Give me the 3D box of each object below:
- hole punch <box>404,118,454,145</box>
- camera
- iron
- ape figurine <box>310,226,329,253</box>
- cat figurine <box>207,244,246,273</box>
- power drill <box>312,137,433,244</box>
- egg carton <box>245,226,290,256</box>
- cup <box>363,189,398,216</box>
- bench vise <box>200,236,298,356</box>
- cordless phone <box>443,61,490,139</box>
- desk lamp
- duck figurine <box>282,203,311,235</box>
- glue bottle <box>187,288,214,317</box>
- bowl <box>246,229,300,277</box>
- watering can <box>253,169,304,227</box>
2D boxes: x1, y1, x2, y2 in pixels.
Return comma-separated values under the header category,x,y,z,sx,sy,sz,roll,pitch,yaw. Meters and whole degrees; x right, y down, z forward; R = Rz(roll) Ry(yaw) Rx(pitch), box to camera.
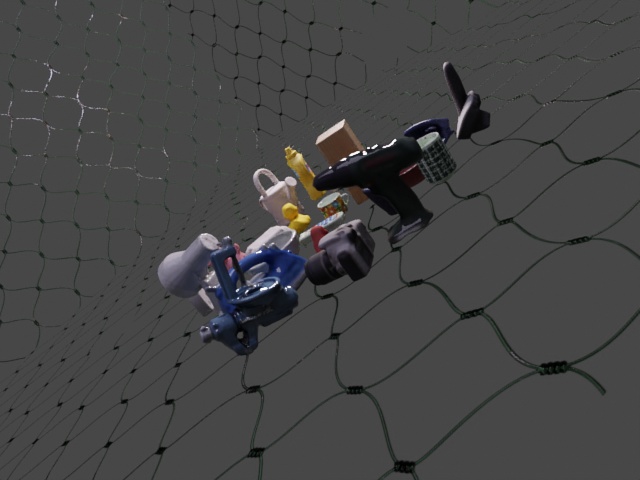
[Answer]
category,x,y,z,sx,sy,sz,roll,pitch,yaw
hole punch,0.299,-0.299,1.582,0.108,0.091,0.101,-20,24,42
camera,0.034,0.029,1.217,0.136,0.101,0.143,-28,19,25
iron,-0.138,0.089,1.321,0.259,0.142,0.118,-45,19,-26
ape figurine,0.012,0.005,1.336,0.077,0.092,0.076,-15,27,50
cat figurine,-0.281,0.055,1.723,0.127,0.118,0.067,-27,20,27
power drill,0.129,-0.101,1.191,0.229,0.209,0.075,-31,18,15
egg carton,-0.140,0.021,1.623,0.150,0.069,0.107,-42,18,-19
cup,0.166,-0.114,1.347,0.091,0.095,0.118,-19,24,44
bench vise,-0.170,0.116,1.178,0.121,0.220,0.208,-12,30,53
cordless phone,0.357,-0.362,1.476,0.094,0.185,0.147,-28,19,24
desk lamp,-0.277,0.094,1.450,0.203,0.214,0.118,-27,20,28
duck figurine,-0.079,-0.068,1.711,0.077,0.086,0.104,-35,17,5
glue bottle,-0.358,0.130,1.580,0.037,0.173,0.078,-35,18,3
bowl,-0.111,0.050,1.482,0.167,0.075,0.167,-32,18,12
watering can,-0.138,-0.150,1.855,0.172,0.194,0.101,-29,19,21
